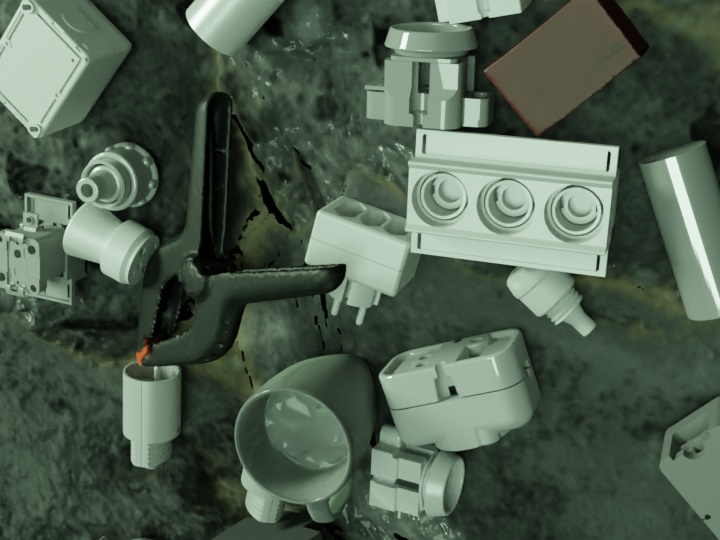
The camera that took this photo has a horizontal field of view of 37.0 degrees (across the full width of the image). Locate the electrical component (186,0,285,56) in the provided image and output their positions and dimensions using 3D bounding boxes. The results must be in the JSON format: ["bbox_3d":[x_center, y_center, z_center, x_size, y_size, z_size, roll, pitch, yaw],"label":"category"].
[{"bbox_3d":[-0.071,-0.182,0.695,0.043,0.043,0.081,48,115,1],"label":"electrical component"}]

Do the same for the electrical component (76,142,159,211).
[{"bbox_3d":[-0.176,-0.062,0.759,0.048,0.062,0.048,6,108,18],"label":"electrical component"}]

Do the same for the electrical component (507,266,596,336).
[{"bbox_3d":[0.126,0.018,0.690,0.061,0.035,0.035,44,115,0],"label":"electrical component"}]

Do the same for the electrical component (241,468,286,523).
[{"bbox_3d":[-0.065,0.149,0.794,0.043,0.043,0.081,19,112,14],"label":"electrical component"}]

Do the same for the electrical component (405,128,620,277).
[{"bbox_3d":[0.096,-0.045,0.665,0.121,0.063,0.078,8,108,18],"label":"electrical component"}]

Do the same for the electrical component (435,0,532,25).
[{"bbox_3d":[0.074,-0.181,0.642,0.066,0.048,0.055,-5,112,21],"label":"electrical component"}]

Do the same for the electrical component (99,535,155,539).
[{"bbox_3d":[-0.185,0.248,0.861,0.057,0.058,0.078,-29,95,28],"label":"electrical component"}]

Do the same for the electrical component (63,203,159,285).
[{"bbox_3d":[-0.181,-0.019,0.784,0.055,0.045,0.045,27,113,10],"label":"electrical component"}]

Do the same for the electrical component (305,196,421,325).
[{"bbox_3d":[0.000,0.000,0.723,0.066,0.047,0.076,21,112,13],"label":"electrical component"}]

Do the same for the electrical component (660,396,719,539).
[{"bbox_3d":[0.236,0.131,0.672,0.050,0.056,0.089,-40,90,25],"label":"electrical component"}]

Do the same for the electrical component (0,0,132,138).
[{"bbox_3d":[-0.214,-0.142,0.754,0.061,0.061,0.096,46,123,2],"label":"electrical component"}]

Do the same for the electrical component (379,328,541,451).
[{"bbox_3d":[0.068,0.082,0.719,0.095,0.054,0.059,-14,101,23],"label":"electrical component"}]

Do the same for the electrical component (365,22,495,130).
[{"bbox_3d":[0.044,-0.121,0.665,0.078,0.058,0.057,7,111,18],"label":"electrical component"}]

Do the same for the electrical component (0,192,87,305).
[{"bbox_3d":[-0.237,-0.012,0.797,0.042,0.064,0.081,11,110,18],"label":"electrical component"}]

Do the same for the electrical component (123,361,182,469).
[{"bbox_3d":[-0.158,0.113,0.817,0.043,0.043,0.081,10,109,17],"label":"electrical component"}]

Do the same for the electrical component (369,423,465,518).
[{"bbox_3d":[0.040,0.145,0.754,0.055,0.048,0.066,11,110,25],"label":"electrical component"}]
